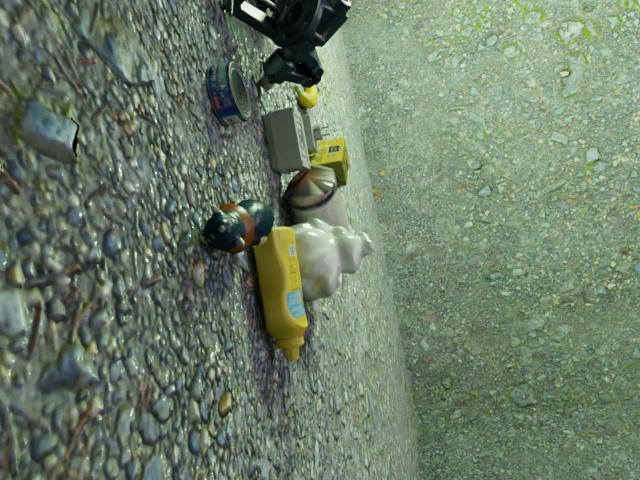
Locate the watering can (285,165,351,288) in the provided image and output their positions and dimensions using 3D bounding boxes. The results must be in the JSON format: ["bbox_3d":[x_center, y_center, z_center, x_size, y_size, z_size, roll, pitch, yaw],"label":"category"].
[{"bbox_3d":[0.003,-0.053,1.059,0.355,0.104,0.220,-93,168,-60],"label":"watering can"}]

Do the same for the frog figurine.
[{"bbox_3d":[0.009,0.029,0.852,0.120,0.159,0.140,62,21,-54],"label":"frog figurine"}]
